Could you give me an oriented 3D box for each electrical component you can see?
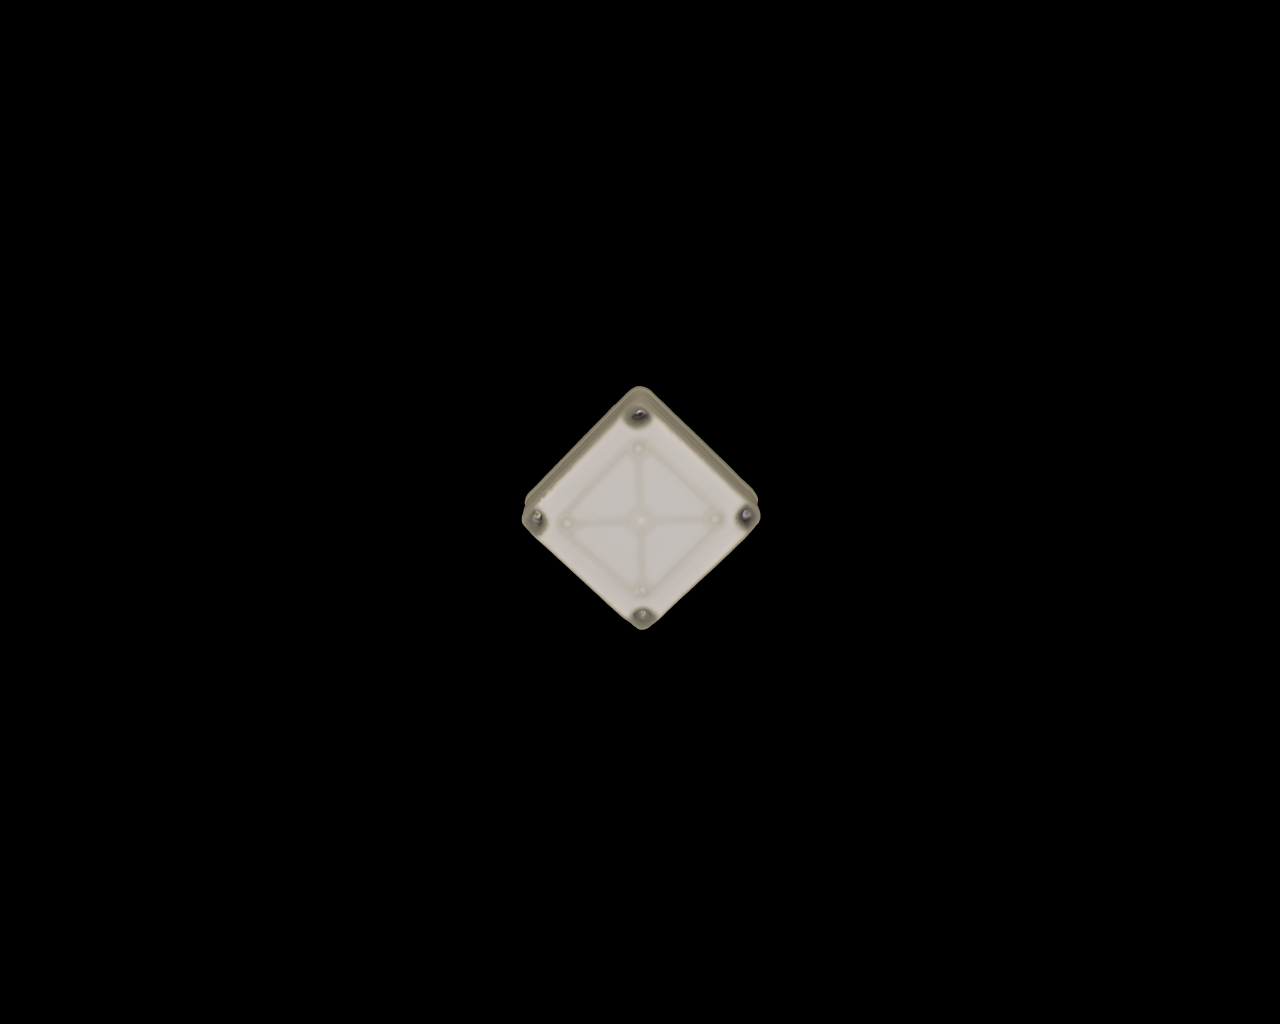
[{"bbox_3d":[0.001,-0.003,0.650,0.108,0.108,0.056,43,12,-11],"label":"electrical component"}]
